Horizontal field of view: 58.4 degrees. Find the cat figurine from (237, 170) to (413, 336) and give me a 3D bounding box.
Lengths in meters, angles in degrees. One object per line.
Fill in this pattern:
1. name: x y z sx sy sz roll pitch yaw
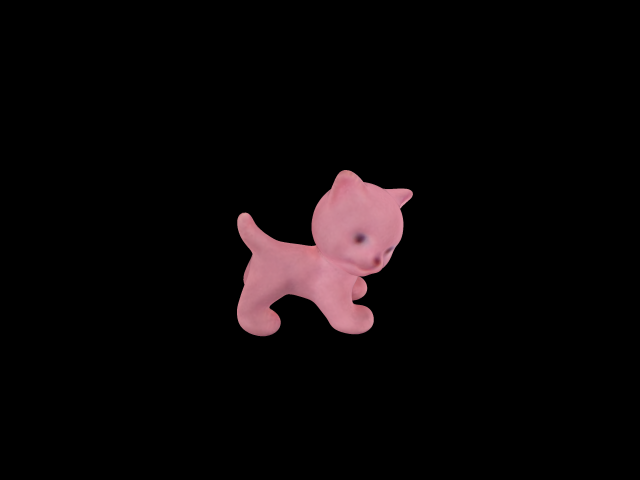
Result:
1. cat figurine: 0.004 0.001 0.400 0.128 0.118 0.067 -2 31 -3
